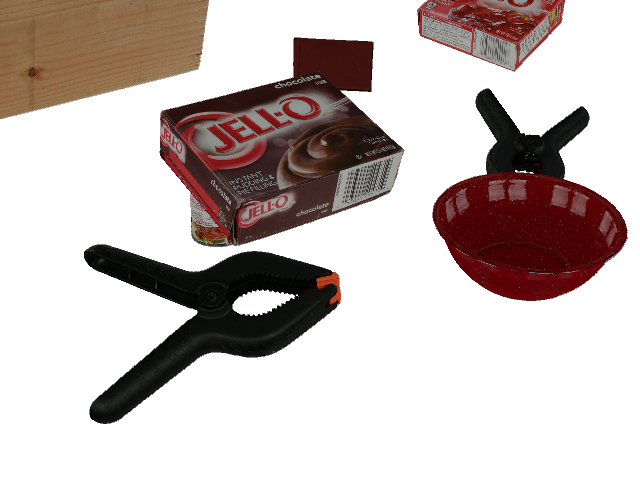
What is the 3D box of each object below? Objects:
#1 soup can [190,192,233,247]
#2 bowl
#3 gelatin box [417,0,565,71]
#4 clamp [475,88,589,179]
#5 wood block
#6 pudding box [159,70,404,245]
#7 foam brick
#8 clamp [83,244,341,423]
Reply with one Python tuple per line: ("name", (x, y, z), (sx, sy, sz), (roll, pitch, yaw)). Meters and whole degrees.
("soup can", (-0.120, -0.053, 1.239), (0.068, 0.102, 0.068), (-1, 28, 0))
("bowl", (0.174, 0.003, 0.909), (0.162, 0.055, 0.162), (1, 33, -1))
("gelatin box", (0.131, -0.174, 0.821), (0.089, 0.030, 0.073), (27, 54, 27))
("clamp", (0.203, -0.096, 1.098), (0.120, 0.039, 0.171), (14, 45, 16))
("wood block", (-0.199, -0.171, 0.839), (0.205, 0.091, 0.090), (-21, 52, -35))
("pudding box", (-0.024, -0.050, 0.615), (0.113, 0.039, 0.090), (-18, 49, -30))
("foam brick", (0.012, -0.180, 1.092), (0.078, 0.051, 0.053), (2, 11, -6))
("clamp", (-0.091, 0.048, 0.845), (0.210, 0.164, 0.036), (-15, -37, -7))
